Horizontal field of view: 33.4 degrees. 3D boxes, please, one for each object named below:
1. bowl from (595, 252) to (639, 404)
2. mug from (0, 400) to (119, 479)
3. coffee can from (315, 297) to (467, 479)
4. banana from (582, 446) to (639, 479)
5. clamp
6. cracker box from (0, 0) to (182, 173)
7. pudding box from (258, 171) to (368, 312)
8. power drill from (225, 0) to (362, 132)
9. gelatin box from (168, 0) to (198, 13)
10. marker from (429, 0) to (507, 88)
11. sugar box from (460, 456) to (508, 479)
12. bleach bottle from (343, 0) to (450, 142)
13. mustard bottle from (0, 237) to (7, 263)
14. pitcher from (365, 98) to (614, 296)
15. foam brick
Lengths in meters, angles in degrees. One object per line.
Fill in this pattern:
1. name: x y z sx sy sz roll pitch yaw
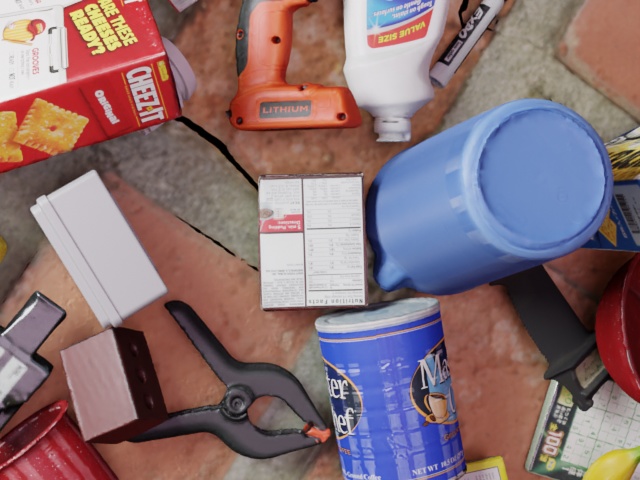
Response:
1. bowl: 0.287 0.080 0.917 0.161 0.055 0.162 9 75 -38
2. mug: -0.219 0.190 0.830 0.117 0.093 0.081 -30 103 22
3. coffee can: 0.058 0.125 0.868 0.102 0.103 0.140 -11 94 -11
4. banana: 0.257 0.261 0.930 0.037 0.070 0.198 -23 115 -44
5. clamp: -0.079 0.139 0.876 0.171 0.039 0.120 30 92 -4
6. cracker box: -0.225 -0.130 0.777 0.213 0.072 0.164 -18 52 -7
7. pudding box: -0.006 0.001 0.879 0.090 0.039 0.113 -1 94 0
8. power drill: -0.008 -0.181 0.843 0.185 0.057 0.188 -2 92 19
9. gelatin box: -0.127 -0.230 0.817 0.030 0.089 0.073 -29 56 8
10. marker: 0.134 -0.183 0.918 0.020 0.020 0.121 37 84 -10
11. sugar box: 0.075 0.243 0.893 0.176 0.048 0.093 -10 79 -4
12. bleach bottle: 0.070 -0.207 0.884 0.102 0.068 0.251 0 94 -9
13. mustard bottle: -0.328 0.059 0.813 0.096 0.058 0.191 31 85 -4
14. pitcher: 0.129 -0.037 0.807 0.145 0.243 0.149 1 84 -10
15. foam brick: -0.160 0.114 0.832 0.051 0.053 0.078 -23 74 13
